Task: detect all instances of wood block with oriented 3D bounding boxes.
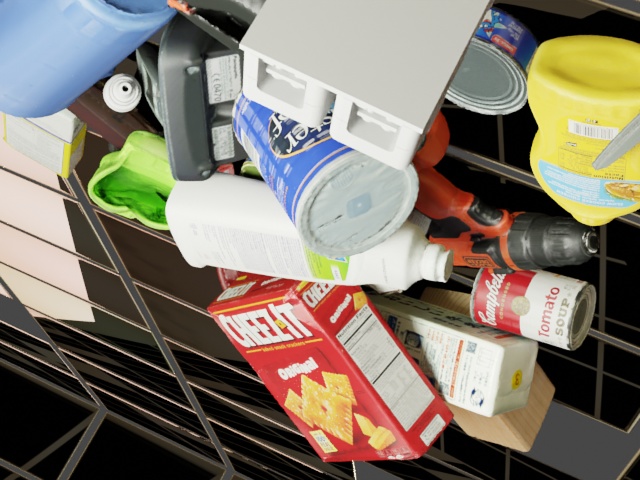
[{"bbox_3d":[0.182,0.151,1.222,0.091,0.090,0.206,10,152,40],"label":"wood block"}]

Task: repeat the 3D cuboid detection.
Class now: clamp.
[{"bbox_3d":[-0.019,-0.144,0.738,0.210,0.036,0.164,30,165,15],"label":"clamp"}]

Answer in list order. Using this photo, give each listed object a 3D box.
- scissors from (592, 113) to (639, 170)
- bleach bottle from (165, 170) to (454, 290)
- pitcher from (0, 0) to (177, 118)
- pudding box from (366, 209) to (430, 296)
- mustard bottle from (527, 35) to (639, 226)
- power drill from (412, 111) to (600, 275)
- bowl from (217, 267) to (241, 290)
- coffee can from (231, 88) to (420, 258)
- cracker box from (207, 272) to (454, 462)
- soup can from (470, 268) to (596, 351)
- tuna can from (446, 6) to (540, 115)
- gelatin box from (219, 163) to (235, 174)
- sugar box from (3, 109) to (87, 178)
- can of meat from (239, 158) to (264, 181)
[{"bbox_3d":[0.246,-0.095,0.633,0.096,0.016,0.202,18,140,-1],"label":"scissors"},{"bbox_3d":[-0.006,0.001,0.931,0.251,0.068,0.102,12,149,21],"label":"bleach bottle"},{"bbox_3d":[-0.218,-0.194,0.883,0.243,0.149,0.145,-14,112,55],"label":"pitcher"},{"bbox_3d":[0.047,-0.014,1.018,0.113,0.090,0.039,37,155,-23],"label":"pudding box"},{"bbox_3d":[0.200,-0.065,0.769,0.096,0.058,0.191,12,154,18],"label":"mustard bottle"},{"bbox_3d":[0.126,-0.036,0.922,0.187,0.057,0.185,42,155,-29],"label":"power drill"},{"bbox_3d":[-0.035,0.016,1.158,0.162,0.162,0.055,14,-166,31],"label":"bowl"},{"bbox_3d":[0.002,-0.069,0.851,0.140,0.103,0.102,57,-179,41],"label":"coffee can"},{"bbox_3d":[0.006,0.122,1.055,0.213,0.072,0.164,53,146,-14],"label":"cracker box"},{"bbox_3d":[0.205,0.061,1.025,0.102,0.068,0.068,16,155,30],"label":"soup can"},{"bbox_3d":[0.114,-0.129,0.762,0.086,0.033,0.086,24,158,10],"label":"tuna can"},{"bbox_3d":[-0.118,-0.077,1.122,0.073,0.030,0.089,51,164,21],"label":"gelatin box"},{"bbox_3d":[-0.318,-0.140,1.235,0.093,0.048,0.176,31,155,-5],"label":"sugar box"},{"bbox_3d":[-0.036,-0.076,0.988,0.057,0.084,0.102,28,158,-1],"label":"can of meat"}]
